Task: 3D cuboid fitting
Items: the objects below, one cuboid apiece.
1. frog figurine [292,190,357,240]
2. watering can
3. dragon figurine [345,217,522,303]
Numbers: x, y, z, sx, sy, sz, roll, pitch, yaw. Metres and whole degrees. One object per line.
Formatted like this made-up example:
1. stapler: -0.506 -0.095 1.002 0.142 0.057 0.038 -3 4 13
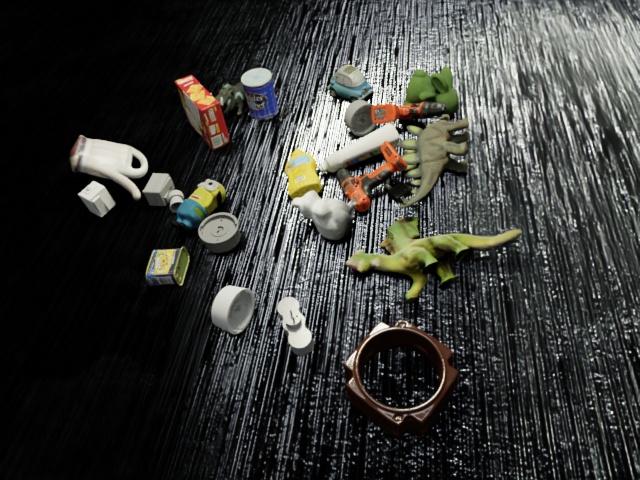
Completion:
1. frog figurine: 0.004 -0.068 1.344 0.159 0.124 0.136 10 -11 -7
2. watering can: -0.634 -0.224 1.550 0.224 0.102 0.354 9 27 -23
3. dragon figurine: 0.260 0.006 1.276 0.412 0.119 0.247 -22 42 -13
